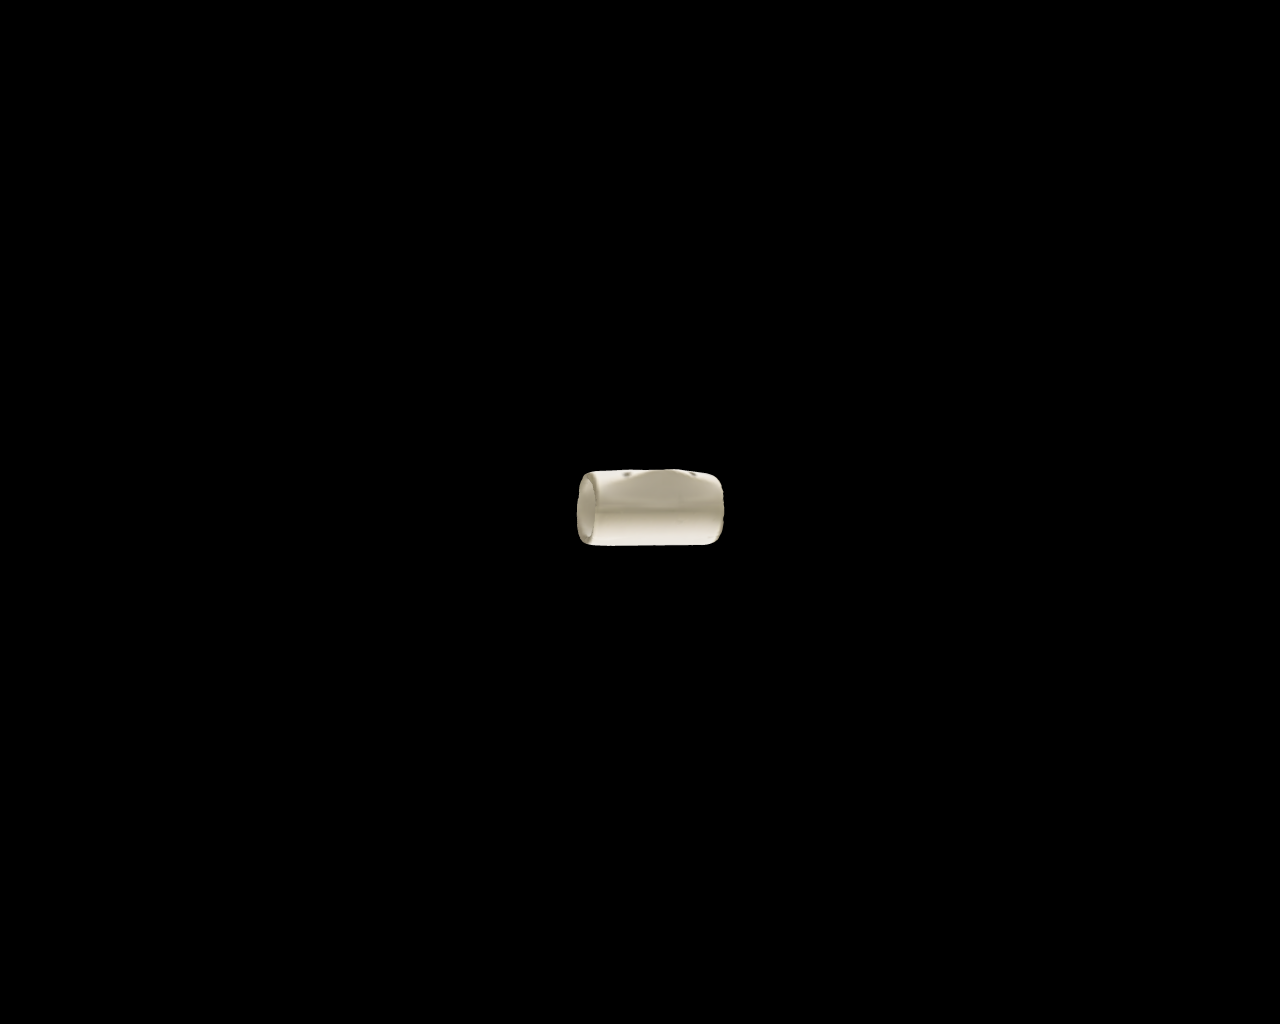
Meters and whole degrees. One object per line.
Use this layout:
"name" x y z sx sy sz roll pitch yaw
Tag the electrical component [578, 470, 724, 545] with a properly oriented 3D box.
"electrical component" 0.001 -0.003 0.650 0.077 0.043 0.079 0 0 -17
